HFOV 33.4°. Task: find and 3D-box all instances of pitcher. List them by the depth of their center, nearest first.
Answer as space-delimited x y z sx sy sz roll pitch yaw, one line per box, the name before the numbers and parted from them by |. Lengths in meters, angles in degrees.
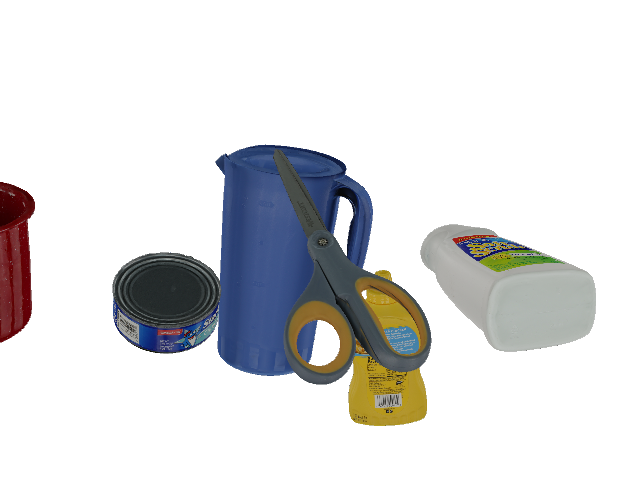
pitcher | -0.041 0.024 1.177 0.144 0.243 0.149 0 19 -21

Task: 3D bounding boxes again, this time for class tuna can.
tuna can | -0.123 0.050 0.854 0.086 0.034 0.086 5 40 -5

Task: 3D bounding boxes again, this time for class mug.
mug | -0.233 0.019 0.660 0.117 0.081 0.093 -16 31 -37

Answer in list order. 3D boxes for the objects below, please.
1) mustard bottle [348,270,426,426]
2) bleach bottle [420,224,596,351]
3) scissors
mustard bottle | 0.079 0.128 1.293 0.096 0.192 0.058 -2 19 2
bleach bottle | 0.148 0.029 0.979 0.102 0.068 0.251 -5 14 -15
scissors | -0.010 0.017 0.678 0.096 0.016 0.202 -28 53 -21
